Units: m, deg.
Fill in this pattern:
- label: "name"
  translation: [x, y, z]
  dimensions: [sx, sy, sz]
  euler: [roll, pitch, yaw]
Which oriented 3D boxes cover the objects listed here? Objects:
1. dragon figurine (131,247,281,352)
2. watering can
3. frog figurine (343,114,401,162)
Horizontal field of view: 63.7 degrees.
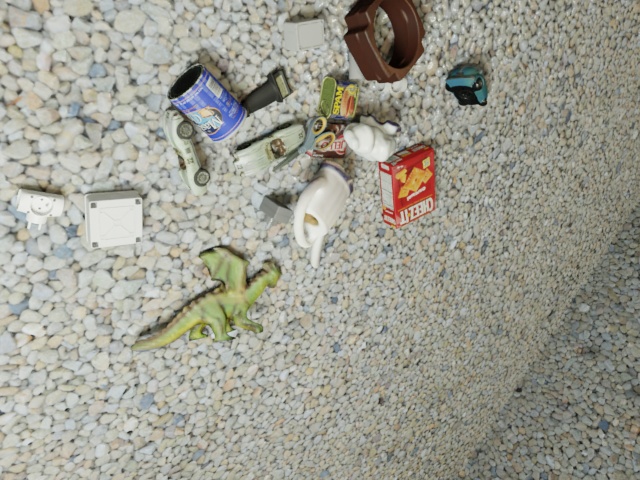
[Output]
- label: "dragon figurine"
  translation: [-0.269, 0.137, 1.308]
  dimensions: [0.411, 0.122, 0.242]
  euler: [-4, 96, -36]
- label: "watering can"
  translation: [0.004, -0.069, 1.373]
  dimensions: [0.228, 0.104, 0.341]
  euler: [-59, 161, -20]
- label: "frog figurine"
  translation: [0.118, -0.246, 1.306]
  dimensions: [0.162, 0.138, 0.120]
  euler: [-47, 172, -46]
